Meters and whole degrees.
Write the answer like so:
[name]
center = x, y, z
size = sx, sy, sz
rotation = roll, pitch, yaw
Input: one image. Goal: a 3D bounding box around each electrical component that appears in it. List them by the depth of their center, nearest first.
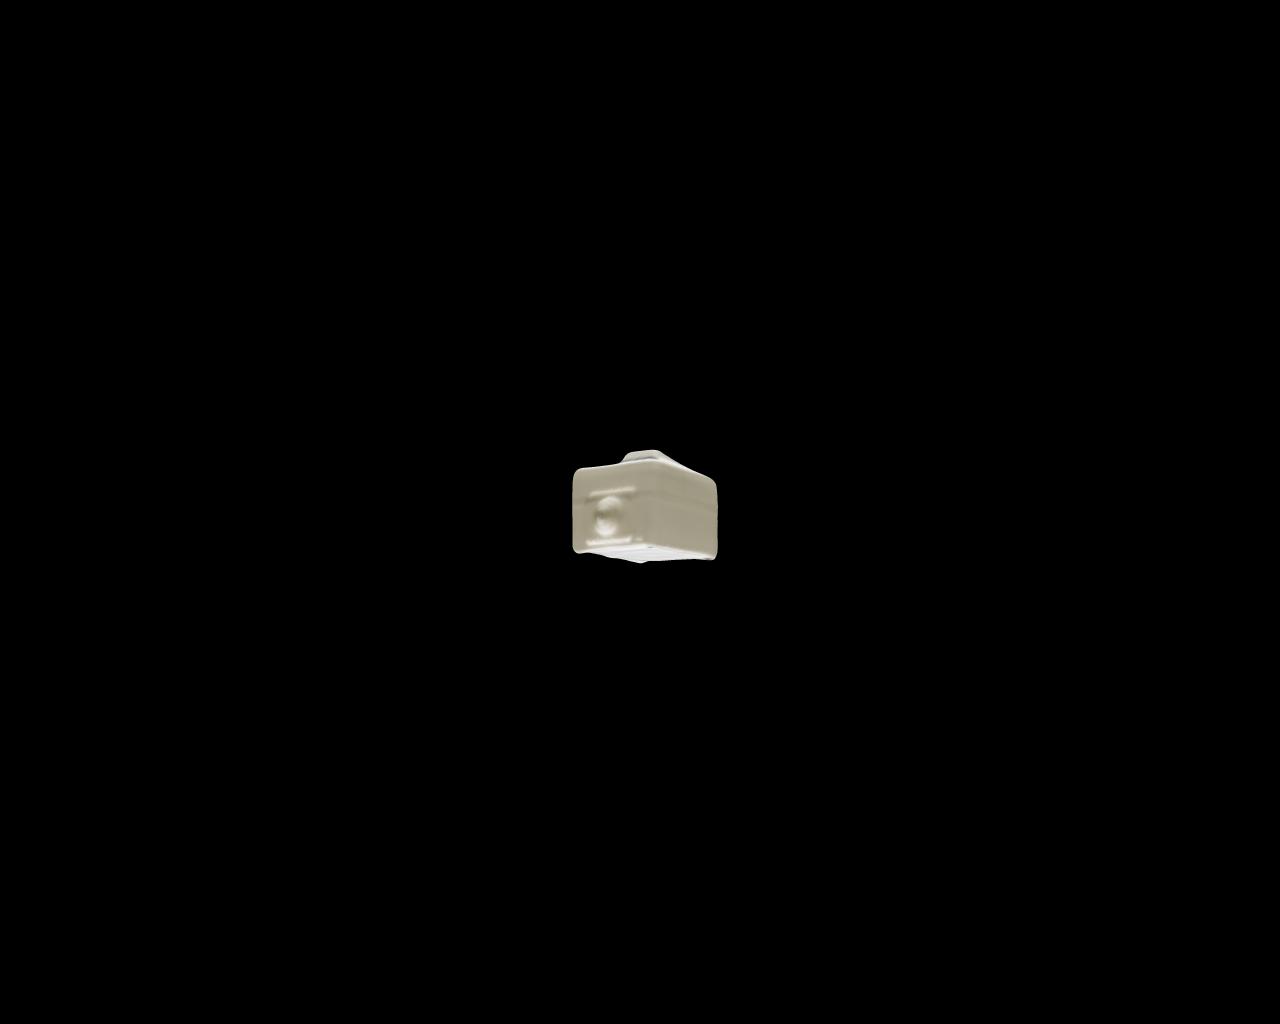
[electrical component]
center = 0.001, -0.003, 0.650
size = 0.061, 0.061, 0.096
rotation = -6, -11, 31
